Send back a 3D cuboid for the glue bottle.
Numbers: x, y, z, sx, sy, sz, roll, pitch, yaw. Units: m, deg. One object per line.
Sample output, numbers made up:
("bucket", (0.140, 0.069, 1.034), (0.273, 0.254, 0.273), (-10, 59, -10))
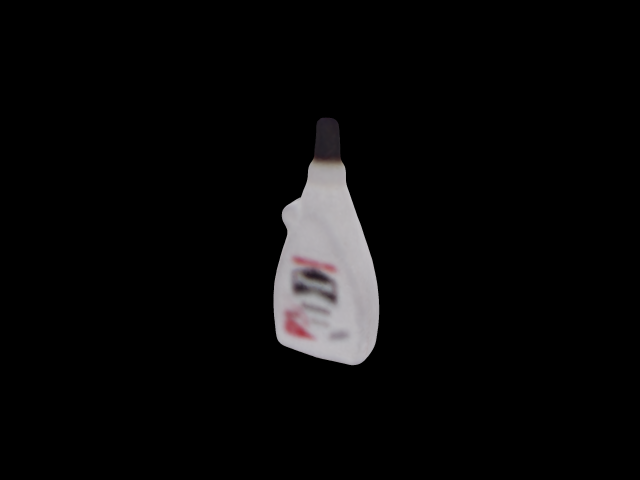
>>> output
("glue bottle", (0.004, 0.001, 0.400), (0.078, 0.173, 0.037), (9, 24, 22))
